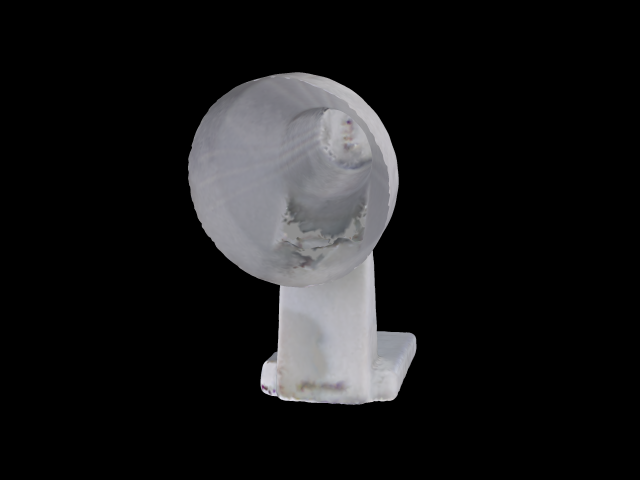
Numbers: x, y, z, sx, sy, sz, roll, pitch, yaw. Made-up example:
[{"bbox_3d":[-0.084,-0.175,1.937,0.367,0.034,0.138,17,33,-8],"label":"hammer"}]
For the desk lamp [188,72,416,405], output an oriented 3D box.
[{"bbox_3d":[0.004,0.001,0.400,0.117,0.213,0.204,1,5,16],"label":"desk lamp"}]
